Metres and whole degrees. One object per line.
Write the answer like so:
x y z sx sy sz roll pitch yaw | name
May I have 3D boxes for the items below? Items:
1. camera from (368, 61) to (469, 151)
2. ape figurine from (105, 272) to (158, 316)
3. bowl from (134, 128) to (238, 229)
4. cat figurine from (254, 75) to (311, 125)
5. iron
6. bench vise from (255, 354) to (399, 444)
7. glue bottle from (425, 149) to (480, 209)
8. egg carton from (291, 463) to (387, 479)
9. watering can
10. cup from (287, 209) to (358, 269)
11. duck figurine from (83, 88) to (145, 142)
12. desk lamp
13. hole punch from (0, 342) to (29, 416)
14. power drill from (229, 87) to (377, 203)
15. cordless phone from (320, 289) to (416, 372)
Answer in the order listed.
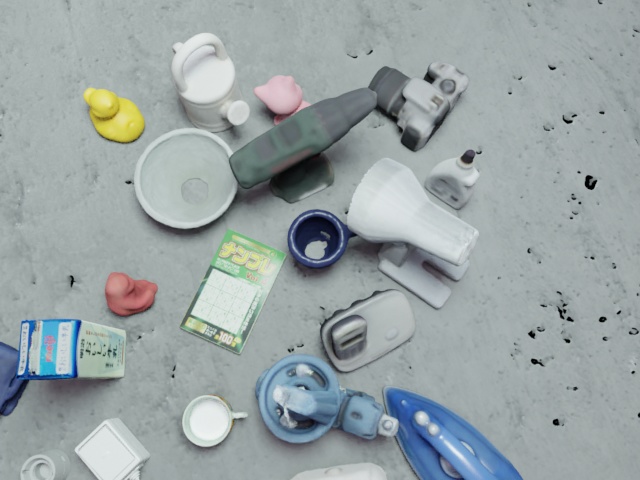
0.159 -0.250 0.966 0.136 0.101 0.143 36 78 7 | camera
-0.301 0.078 0.883 0.076 0.092 0.077 -41 80 -10 | ape figurine
-0.210 -0.092 0.935 0.167 0.075 0.167 0 76 -1 | bowl
-0.041 -0.224 0.948 0.127 0.118 0.067 28 78 6 | cat figurine
0.189 0.306 0.812 0.119 0.141 0.258 -44 81 -10 | iron
0.008 0.217 0.789 0.207 0.220 0.121 0 76 -1 | bench vise
0.215 -0.103 0.895 0.078 0.173 0.037 38 79 8 | glue bottle
0.028 0.383 0.827 0.150 0.069 0.107 -9 77 -3 | egg carton
-0.176 -0.254 0.913 0.172 0.194 0.101 27 77 6 | watering can
0.008 0.003 0.905 0.118 0.095 0.091 -14 77 -4 | cup
-0.348 -0.215 0.956 0.104 0.086 0.077 34 78 7 | duck figurine
0.141 -0.009 0.850 0.203 0.213 0.118 34 78 7 | desk lamp
-0.495 0.201 0.850 0.101 0.091 0.109 21 77 4 | hole punch
-0.024 -0.136 0.880 0.230 0.208 0.075 -27 78 -7 | power drill
0.073 0.125 0.831 0.147 0.185 0.094 -30 78 -8 | cordless phone
